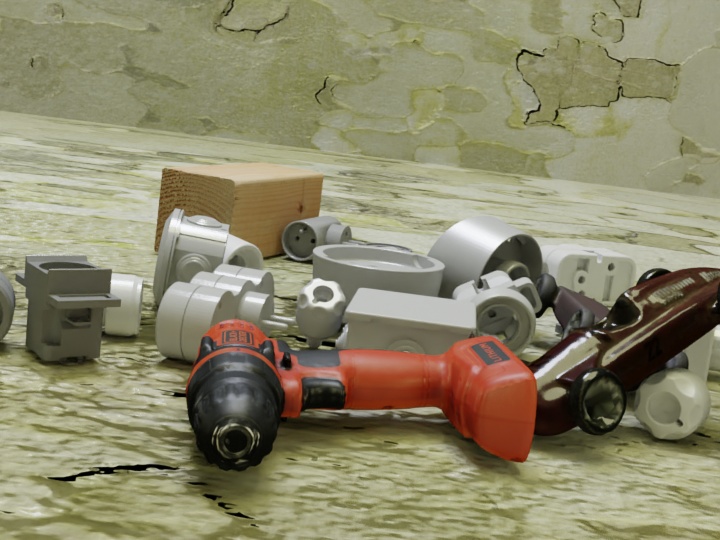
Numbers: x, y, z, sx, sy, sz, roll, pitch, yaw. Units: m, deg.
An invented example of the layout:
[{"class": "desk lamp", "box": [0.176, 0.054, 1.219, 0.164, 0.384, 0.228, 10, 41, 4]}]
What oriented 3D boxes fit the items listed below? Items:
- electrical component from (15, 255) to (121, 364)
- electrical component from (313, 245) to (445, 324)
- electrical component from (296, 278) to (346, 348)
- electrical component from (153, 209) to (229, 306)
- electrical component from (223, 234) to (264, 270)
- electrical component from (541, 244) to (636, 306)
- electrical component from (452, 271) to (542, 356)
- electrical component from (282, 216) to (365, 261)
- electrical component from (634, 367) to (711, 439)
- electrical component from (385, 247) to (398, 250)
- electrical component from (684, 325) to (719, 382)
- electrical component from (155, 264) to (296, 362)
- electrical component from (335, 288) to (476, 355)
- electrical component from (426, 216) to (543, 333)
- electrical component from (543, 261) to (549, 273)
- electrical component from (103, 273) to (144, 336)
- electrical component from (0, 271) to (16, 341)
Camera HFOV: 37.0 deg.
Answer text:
[{"class": "electrical component", "box": [-0.192, 0.025, 0.701, 0.042, 0.063, 0.081, -2, 13, -35]}, {"class": "electrical component", "box": [0.012, 0.019, 0.877, 0.108, 0.060, 0.108, 7, 10, -1]}, {"class": "electrical component", "box": [-0.030, 0.035, 0.779, 0.035, 0.061, 0.035, 5, 52, -6]}, {"class": "electrical component", "box": [-0.137, -0.007, 0.875, 0.051, 0.080, 0.080, 11, 9, -7]}, {"class": "electrical component", "box": [-0.118, -0.004, 0.946, 0.047, 0.055, 0.055, 19, 15, 37]}, {"class": "electrical component", "box": [0.230, 0.005, 1.121, 0.095, 0.053, 0.059, 3, 11, -22]}, {"class": "electrical component", "box": [0.104, 0.037, 0.833, 0.078, 0.058, 0.057, -22, 13, 3]}, {"class": "electrical component", "box": [-0.034, -0.032, 1.180, 0.079, 0.044, 0.077, 10, 11, 20]}, {"class": "electrical component", "box": [0.204, 0.084, 0.692, 0.043, 0.043, 0.062, 13, 10, 31]}, {"class": "electrical component", "box": [0.000, 0.000, 1.025, 0.081, 0.043, 0.043, -2, 13, -41]}, {"class": "electrical component", "box": [0.279, 0.061, 0.855, 0.076, 0.047, 0.083, 9, 10, 17]}, {"class": "electrical component", "box": [-0.083, 0.032, 0.763, 0.074, 0.052, 0.138, 10, 10, 12]}, {"class": "electrical component", "box": [0.035, 0.049, 0.759, 0.100, 0.048, 0.099, 7, 10, 5]}, {"class": "electrical component", "box": [0.108, 0.005, 0.927, 0.099, 0.099, 0.064, -3, 20, -45]}, {"class": "electrical component", "box": [0.152, 0.010, 1.043, 0.047, 0.055, 0.055, 16, 13, 28]}, {"class": "electrical component", "box": [-0.185, 0.024, 0.768, 0.055, 0.045, 0.045, 6, 10, -8]}, {"class": "electrical component", "box": [-0.298, 0.018, 0.705, 0.138, 0.052, 0.074, 4, 10, -16]}]
